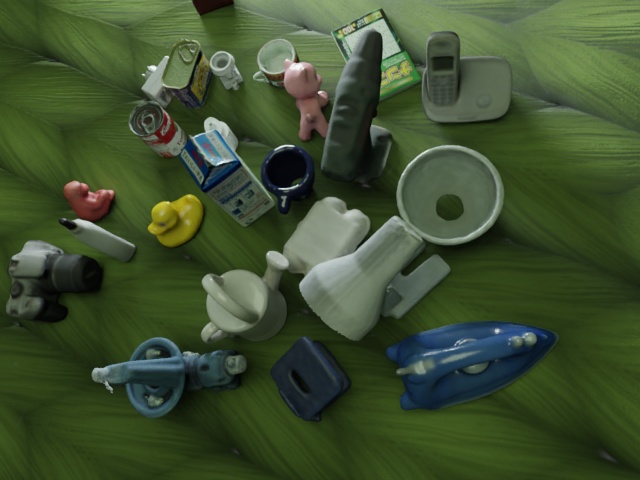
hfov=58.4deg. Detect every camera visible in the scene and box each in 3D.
[{"bbox_3d":[-0.476,0.073,1.022,0.136,0.101,0.143,1,74,13],"label":"camera"}]

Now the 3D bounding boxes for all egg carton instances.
[{"bbox_3d":[0.009,0.003,0.956,0.107,0.069,0.150,32,83,19],"label":"egg carton"}]

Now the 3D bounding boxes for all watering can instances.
[{"bbox_3d":[-0.120,0.090,0.892,0.100,0.194,0.173,21,80,17],"label":"watering can"}]

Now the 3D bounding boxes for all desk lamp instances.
[{"bbox_3d":[0.085,0.053,0.848,0.203,0.214,0.117,-42,70,-2],"label":"desk lamp"}]

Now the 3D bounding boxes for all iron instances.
[{"bbox_3d":[0.226,0.165,0.824,0.258,0.142,0.118,-18,71,7],"label":"iron"}]

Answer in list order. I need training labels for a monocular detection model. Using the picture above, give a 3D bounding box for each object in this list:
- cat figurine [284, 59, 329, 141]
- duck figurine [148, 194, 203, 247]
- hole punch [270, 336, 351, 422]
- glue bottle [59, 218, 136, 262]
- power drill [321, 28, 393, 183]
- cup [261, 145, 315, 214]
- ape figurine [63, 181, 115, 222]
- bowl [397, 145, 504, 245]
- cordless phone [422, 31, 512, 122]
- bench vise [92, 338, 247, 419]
[{"bbox_3d":[-0.025,-0.255,1.012,0.067,0.118,0.128,-12,72,9],"label":"cat figurine"},{"bbox_3d":[-0.262,-0.043,1.018,0.077,0.086,0.104,39,85,19],"label":"duck figurine"},{"bbox_3d":[-0.018,0.218,0.888,0.101,0.091,0.108,-40,70,-1],"label":"hole punch"},{"bbox_3d":[-0.393,-0.008,0.989,0.078,0.173,0.037,24,81,18],"label":"glue bottle"},{"bbox_3d":[0.065,-0.188,0.925,0.075,0.209,0.230,13,77,16],"label":"power drill"},{"bbox_3d":[-0.047,-0.091,0.981,0.091,0.095,0.118,2,74,13],"label":"cup"},{"bbox_3d":[-0.437,-0.079,1.062,0.077,0.092,0.076,27,81,18],"label":"ape figurine"},{"bbox_3d":[0.210,-0.063,0.929,0.167,0.075,0.167,-3,74,11],"label":"bowl"},{"bbox_3d":[0.237,-0.269,0.924,0.147,0.185,0.094,-3,74,12],"label":"cordless phone"},{"bbox_3d":[-0.227,0.191,0.872,0.207,0.220,0.121,-28,70,3],"label":"bench vise"}]
